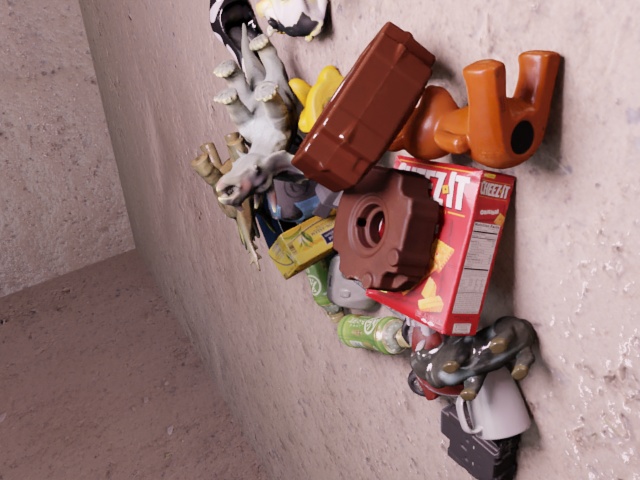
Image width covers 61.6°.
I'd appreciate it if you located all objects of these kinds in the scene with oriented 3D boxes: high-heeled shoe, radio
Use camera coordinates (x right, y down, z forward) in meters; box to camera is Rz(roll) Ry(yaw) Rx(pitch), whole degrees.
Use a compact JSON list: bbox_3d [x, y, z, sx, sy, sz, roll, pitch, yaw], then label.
[{"bbox_3d":[-0.139,-0.405,1.043,0.145,0.086,0.248,23,135,52],"label":"high-heeled shoe"},{"bbox_3d":[-0.095,-0.061,1.240,0.131,0.073,0.229,-19,92,65],"label":"radio"}]

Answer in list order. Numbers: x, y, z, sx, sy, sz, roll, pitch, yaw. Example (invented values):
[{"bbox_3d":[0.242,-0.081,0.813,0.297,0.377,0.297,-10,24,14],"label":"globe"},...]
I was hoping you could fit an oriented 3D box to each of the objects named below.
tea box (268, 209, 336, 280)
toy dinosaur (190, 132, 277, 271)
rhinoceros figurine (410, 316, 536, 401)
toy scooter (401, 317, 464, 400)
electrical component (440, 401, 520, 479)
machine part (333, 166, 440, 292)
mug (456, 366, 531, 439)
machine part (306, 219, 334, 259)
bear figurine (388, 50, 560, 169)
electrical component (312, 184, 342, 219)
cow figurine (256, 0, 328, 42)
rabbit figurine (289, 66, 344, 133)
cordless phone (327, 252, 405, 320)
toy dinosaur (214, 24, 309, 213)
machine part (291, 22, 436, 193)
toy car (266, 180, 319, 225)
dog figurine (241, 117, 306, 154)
[{"bbox_3d":[-0.002,-0.003,0.995,0.068,0.170,0.098,58,151,8],"label":"tea box"},{"bbox_3d":[-0.153,-0.090,1.025,0.472,0.105,0.198,-107,-8,-68],"label":"toy dinosaur"},{"bbox_3d":[0.210,0.161,0.767,0.190,0.112,0.073,-32,110,36],"label":"rhinoceros figurine"},{"bbox_3d":[0.204,0.201,0.883,0.135,0.075,0.183,20,126,46],"label":"toy scooter"},{"bbox_3d":[0.262,0.335,0.901,0.134,0.058,0.114,31,135,49],"label":"electrical component"},{"bbox_3d":[0.082,-0.017,0.728,0.179,0.056,0.179,-19,67,55],"label":"machine part"},{"bbox_3d":[0.248,0.235,0.803,0.081,0.109,0.107,142,115,-68],"label":"mug"},{"bbox_3d":[0.001,-0.027,1.094,0.039,0.084,0.139,19,-125,-82],"label":"machine part"},{"bbox_3d":[0.166,-0.151,0.634,0.196,0.120,0.131,34,135,56],"label":"bear figurine"},{"bbox_3d":[0.031,-0.075,0.899,0.119,0.075,0.048,-53,37,24],"label":"electrical component"},{"bbox_3d":[-0.046,-0.378,0.906,0.167,0.068,0.098,17,131,59],"label":"cow figurine"},{"bbox_3d":[0.007,-0.202,0.895,0.162,0.122,0.173,65,173,3],"label":"rabbit figurine"},{"bbox_3d":[0.101,0.101,0.995,0.184,0.089,0.146,40,144,32],"label":"cordless phone"},{"bbox_3d":[-0.091,-0.219,0.931,0.405,0.131,0.191,-90,-18,-45],"label":"toy dinosaur"},{"bbox_3d":[0.053,-0.164,0.709,0.087,0.201,0.201,34,175,-8],"label":"machine part"},{"bbox_3d":[-0.015,-0.093,1.019,0.103,0.162,0.109,29,-136,-64],"label":"toy car"},{"bbox_3d":[-0.092,-0.197,1.116,0.190,0.121,0.172,130,121,-76],"label":"dog figurine"}]
